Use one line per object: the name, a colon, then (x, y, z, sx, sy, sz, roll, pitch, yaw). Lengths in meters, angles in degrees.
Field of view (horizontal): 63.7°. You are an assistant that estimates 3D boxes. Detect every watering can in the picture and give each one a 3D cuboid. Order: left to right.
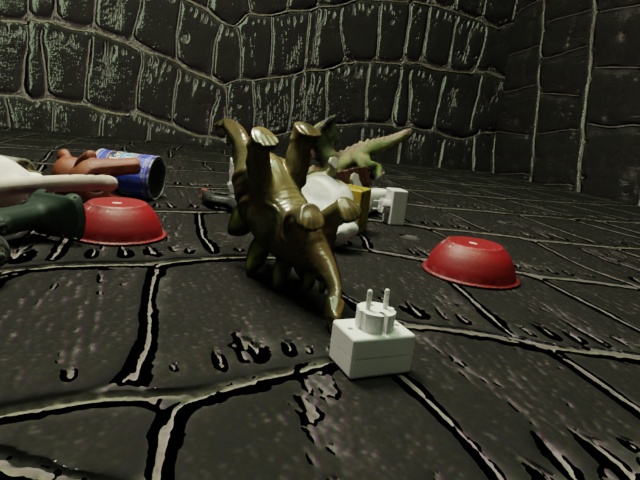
watering can: (-0.541, -0.090, 0.849, 0.347, 0.103, 0.226, 1, 12, 11)

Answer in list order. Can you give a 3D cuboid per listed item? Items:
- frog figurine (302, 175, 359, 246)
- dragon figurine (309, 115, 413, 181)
frog figurine: (0.003, -0.048, 0.960, 0.137, 0.121, 0.162, -26, 22, 4)
dragon figurine: (0.073, -0.268, 1.545, 0.239, 0.410, 0.124, 46, 1, -38)
